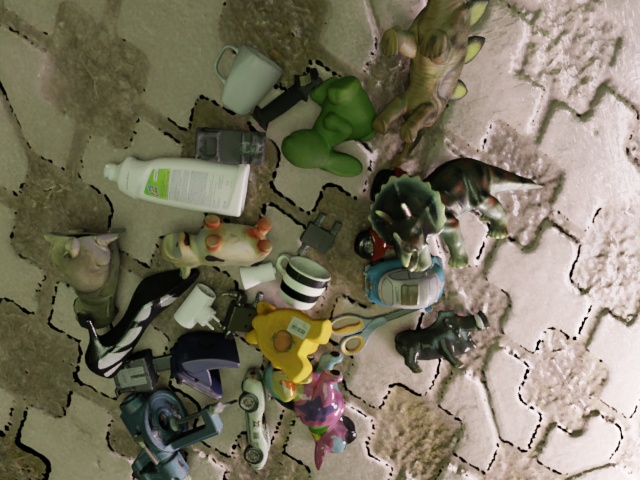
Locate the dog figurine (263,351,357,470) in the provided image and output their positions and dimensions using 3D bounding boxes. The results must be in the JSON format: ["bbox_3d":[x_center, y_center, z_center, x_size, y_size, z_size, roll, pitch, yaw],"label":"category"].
[{"bbox_3d":[-0.020,0.337,1.063,0.192,0.108,0.219,3,105,-5],"label":"dog figurine"}]

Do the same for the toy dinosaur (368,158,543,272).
[{"bbox_3d":[0.238,-0.072,0.947,0.405,0.131,0.192,-36,116,-26],"label":"toy dinosaur"}]

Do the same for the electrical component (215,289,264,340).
[{"bbox_3d":[-0.159,0.142,1.045,0.078,0.045,0.102,6,106,-34],"label":"electrical component"}]

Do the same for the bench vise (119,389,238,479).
[{"bbox_3d":[-0.276,0.379,1.039,0.241,0.129,0.223,-26,85,20],"label":"bench vise"}]

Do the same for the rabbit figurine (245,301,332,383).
[{"bbox_3d":[-0.059,0.185,1.003,0.163,0.173,0.122,16,85,17],"label":"rabbit figurine"}]

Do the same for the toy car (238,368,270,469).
[{"bbox_3d":[-0.128,0.358,1.075,0.056,0.073,0.201,-4,102,-2],"label":"toy car"}]

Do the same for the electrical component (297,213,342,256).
[{"bbox_3d":[-0.002,-0.003,1.031,0.063,0.021,0.094,30,98,-10],"label":"electrical component"}]

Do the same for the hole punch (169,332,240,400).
[{"bbox_3d":[-0.217,0.223,1.016,0.115,0.142,0.092,32,100,-23],"label":"hole punch"}]

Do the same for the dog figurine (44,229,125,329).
[{"bbox_3d":[-0.412,0.079,0.954,0.121,0.172,0.190,1,95,7],"label":"dog figurine"}]

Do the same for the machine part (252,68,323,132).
[{"bbox_3d":[-0.057,-0.252,0.953,0.139,0.084,0.039,-34,126,13],"label":"machine part"}]

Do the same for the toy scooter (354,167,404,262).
[{"bbox_3d":[0.150,-0.039,1.007,0.135,0.075,0.183,14,103,-8],"label":"toy scooter"}]

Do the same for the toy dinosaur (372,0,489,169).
[{"bbox_3d":[0.190,-0.319,0.871,0.105,0.198,0.470,33,134,23],"label":"toy dinosaur"}]

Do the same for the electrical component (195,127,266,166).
[{"bbox_3d":[-0.151,-0.163,0.930,0.115,0.134,0.058,6,101,-7],"label":"electrical component"}]

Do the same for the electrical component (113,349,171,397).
[{"bbox_3d":[-0.345,0.257,1.055,0.119,0.048,0.074,-7,103,0],"label":"electrical component"}]

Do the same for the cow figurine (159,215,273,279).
[{"bbox_3d":[-0.193,0.014,0.984,0.195,0.127,0.085,1,59,-19],"label":"cow figurine"}]

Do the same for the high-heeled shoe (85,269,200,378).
[{"bbox_3d":[-0.324,0.158,1.010,0.249,0.086,0.145,-26,126,-23],"label":"high-heeled shoe"}]

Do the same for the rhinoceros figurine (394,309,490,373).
[{"bbox_3d":[0.243,0.194,1.068,0.190,0.073,0.112,-17,92,2],"label":"rhinoceros figurine"}]

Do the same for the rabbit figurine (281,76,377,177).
[{"bbox_3d":[0.010,-0.184,0.948,0.170,0.121,0.159,-41,124,-9],"label":"rabbit figurine"}]

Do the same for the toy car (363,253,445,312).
[{"bbox_3d":[0.166,0.084,1.018,0.162,0.103,0.109,-2,105,-5],"label":"toy car"}]

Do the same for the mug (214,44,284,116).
[{"bbox_3d":[-0.136,-0.279,0.935,0.109,0.081,0.107,30,107,-14],"label":"mug"}]
